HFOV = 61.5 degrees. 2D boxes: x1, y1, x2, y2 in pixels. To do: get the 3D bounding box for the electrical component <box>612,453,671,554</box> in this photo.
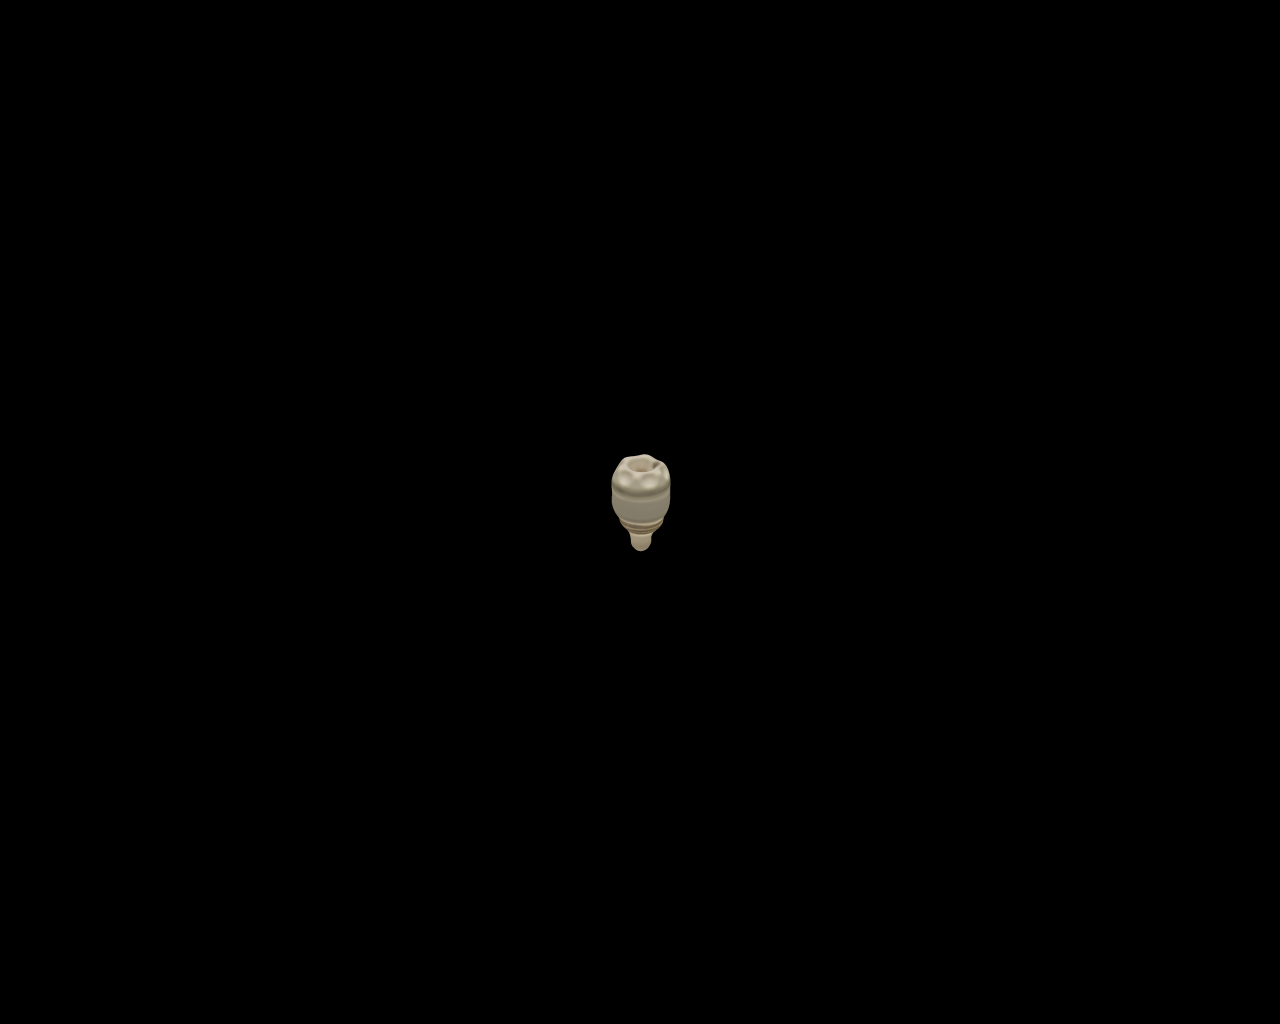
[{"bbox_3d":[0.001,-0.003,0.650,0.035,0.061,0.035,0,31,0],"label":"electrical component"}]
